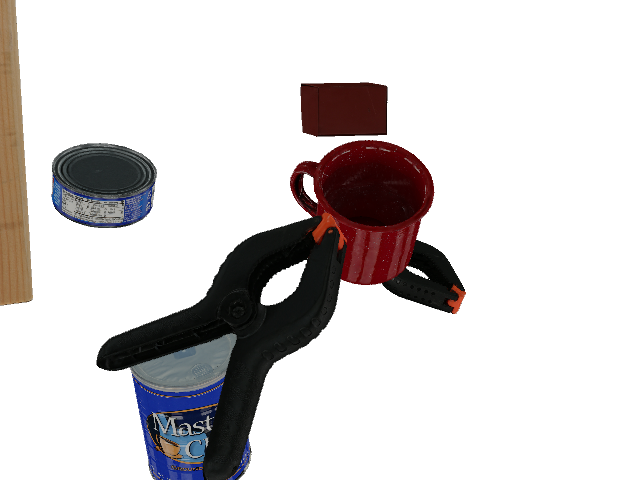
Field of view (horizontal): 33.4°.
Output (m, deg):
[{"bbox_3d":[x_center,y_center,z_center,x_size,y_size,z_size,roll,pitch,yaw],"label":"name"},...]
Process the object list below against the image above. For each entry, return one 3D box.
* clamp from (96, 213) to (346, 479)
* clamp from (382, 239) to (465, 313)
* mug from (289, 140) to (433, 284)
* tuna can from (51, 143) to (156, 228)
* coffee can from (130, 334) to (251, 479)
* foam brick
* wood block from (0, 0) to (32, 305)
[{"bbox_3d":[-0.042,0.059,0.644,0.171,0.120,0.039,-40,-23,-1],"label":"clamp"},{"bbox_3d":[0.075,0.017,1.246,0.164,0.036,0.210,-21,51,-39],"label":"clamp"},{"bbox_3d":[0.027,-0.023,0.847,0.117,0.093,0.081,25,-36,14],"label":"mug"},{"bbox_3d":[-0.181,-0.046,0.892,0.086,0.034,0.086,8,33,-5],"label":"tuna can"},{"bbox_3d":[-0.122,0.157,1.017,0.103,0.140,0.103,-2,34,1],"label":"coffee can"},{"bbox_3d":[0.024,-0.134,1.092,0.078,0.051,0.053,-3,13,-19],"label":"foam brick"},{"bbox_3d":[-0.223,-0.069,0.615,0.090,0.206,0.090,-7,27,-23],"label":"wood block"}]
